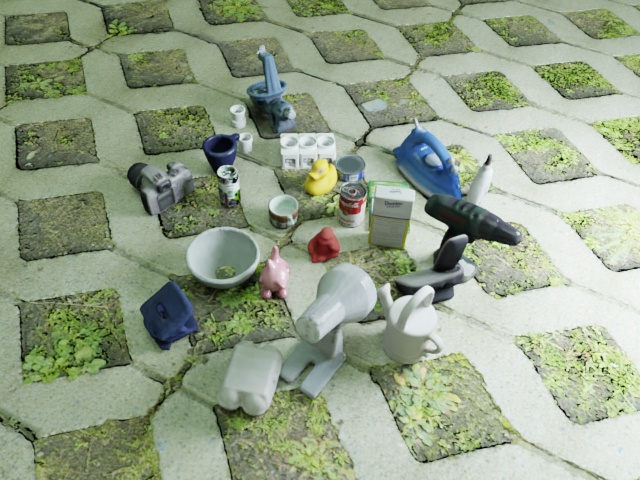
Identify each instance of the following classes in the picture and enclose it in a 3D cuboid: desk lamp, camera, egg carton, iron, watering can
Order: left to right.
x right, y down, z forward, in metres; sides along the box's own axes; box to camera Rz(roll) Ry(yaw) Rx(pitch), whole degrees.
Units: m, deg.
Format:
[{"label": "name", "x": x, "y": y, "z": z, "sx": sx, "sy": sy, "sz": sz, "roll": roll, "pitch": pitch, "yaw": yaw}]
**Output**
[{"label": "camera", "x": -0.419, "y": -0.158, "z": 1.469, "sx": 0.136, "sy": 0.101, "sz": 0.143, "roll": 36, "pitch": 57, "yaw": 25}, {"label": "egg carton", "x": -0.136, "y": 0.273, "z": 1.136, "sx": 0.107, "sy": 0.069, "sz": 0.150, "roll": 9, "pitch": 50, "yaw": 5}, {"label": "desk lamp", "x": 0.014, "y": 0.174, "z": 1.134, "sx": 0.117, "sy": 0.214, "sz": 0.203, "roll": 28, "pitch": 54, "yaw": 20}, {"label": "watering can", "x": 0.180, "y": 0.160, "z": 1.169, "sx": 0.172, "sy": 0.194, "sz": 0.101, "roll": 22, "pitch": 52, "yaw": 15}, {"label": "iron", "x": 0.308, "y": -0.207, "z": 1.525, "sx": 0.119, "sy": 0.141, "sz": 0.257, "roll": -24, "pitch": 55, "yaw": -21}]

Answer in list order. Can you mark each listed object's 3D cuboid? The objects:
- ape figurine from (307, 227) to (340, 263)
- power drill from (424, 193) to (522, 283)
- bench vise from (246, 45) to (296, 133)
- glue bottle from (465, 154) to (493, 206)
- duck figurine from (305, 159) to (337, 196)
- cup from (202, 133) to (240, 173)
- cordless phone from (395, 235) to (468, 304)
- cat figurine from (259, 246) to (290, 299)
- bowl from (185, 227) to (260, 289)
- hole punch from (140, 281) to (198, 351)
[{"label": "ape figurine", "x": 0.012, "y": 0.005, "z": 1.359, "sx": 0.077, "sy": 0.092, "sz": 0.076, "roll": 21, "pitch": 52, "yaw": 15}, {"label": "power drill", "x": 0.334, "y": -0.002, "z": 1.307, "sx": 0.229, "sy": 0.208, "sz": 0.076, "roll": 35, "pitch": 56, "yaw": 24}, {"label": "bench vise", "x": -0.126, "y": -0.436, "z": 1.646, "sx": 0.207, "sy": 0.220, "sz": 0.122, "roll": 32, "pitch": 55, "yaw": 23}, {"label": "glue bottle", "x": 0.414, "y": -0.153, "z": 1.464, "sx": 0.037, "sy": 0.173, "sz": 0.078, "roll": 31, "pitch": 55, "yaw": 22}, {"label": "duck figurine", "x": 0.004, "y": -0.178, "z": 1.520, "sx": 0.077, "sy": 0.086, "sz": 0.105, "roll": 34, "pitch": 56, "yaw": 23}, {"label": "cup", "x": -0.257, "y": -0.230, "z": 1.544, "sx": 0.091, "sy": 0.095, "sz": 0.118, "roll": 31, "pitch": 55, "yaw": 22}, {"label": "cordless phone", "x": 0.250, "y": 0.057, "z": 1.267, "sx": 0.148, "sy": 0.185, "sz": 0.094, "roll": -18, "pitch": 53, "yaw": -18}, {"label": "cat figurine", "x": -0.101, "y": 0.072, "z": 1.279, "sx": 0.067, "sy": 0.118, "sz": 0.127, "roll": 1, "pitch": 49, "yaw": -2}, {"label": "bowl", "x": -0.221, "y": 0.054, "z": 1.316, "sx": 0.167, "sy": 0.075, "sz": 0.167, "roll": 2, "pitch": 49, "yaw": -2}, {"label": "hole punch", "x": -0.322, "y": 0.159, "z": 1.209, "sx": 0.101, "sy": 0.091, "sz": 0.108, "roll": -29, "pitch": 56, "yaw": -25}]
